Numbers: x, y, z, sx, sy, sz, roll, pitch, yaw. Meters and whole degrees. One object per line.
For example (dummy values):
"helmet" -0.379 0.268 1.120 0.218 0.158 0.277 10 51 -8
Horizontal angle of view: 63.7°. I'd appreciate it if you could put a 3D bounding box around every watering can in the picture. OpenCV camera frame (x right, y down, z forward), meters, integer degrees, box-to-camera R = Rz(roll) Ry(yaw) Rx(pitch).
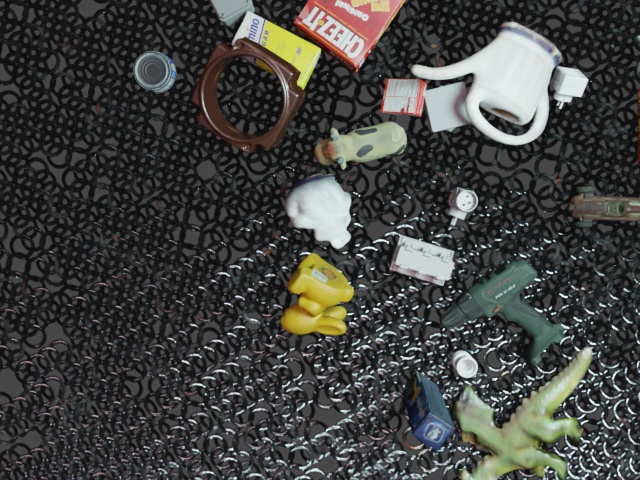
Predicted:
"watering can" 0.351 -0.332 1.030 0.345 0.105 0.224 25 91 -26

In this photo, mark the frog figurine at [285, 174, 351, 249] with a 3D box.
"frog figurine" 0.003 -0.055 1.089 0.138 0.121 0.160 -20 82 -15

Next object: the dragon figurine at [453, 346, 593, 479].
"dragon figurine" 0.415 0.394 1.119 0.243 0.122 0.409 15 93 9
